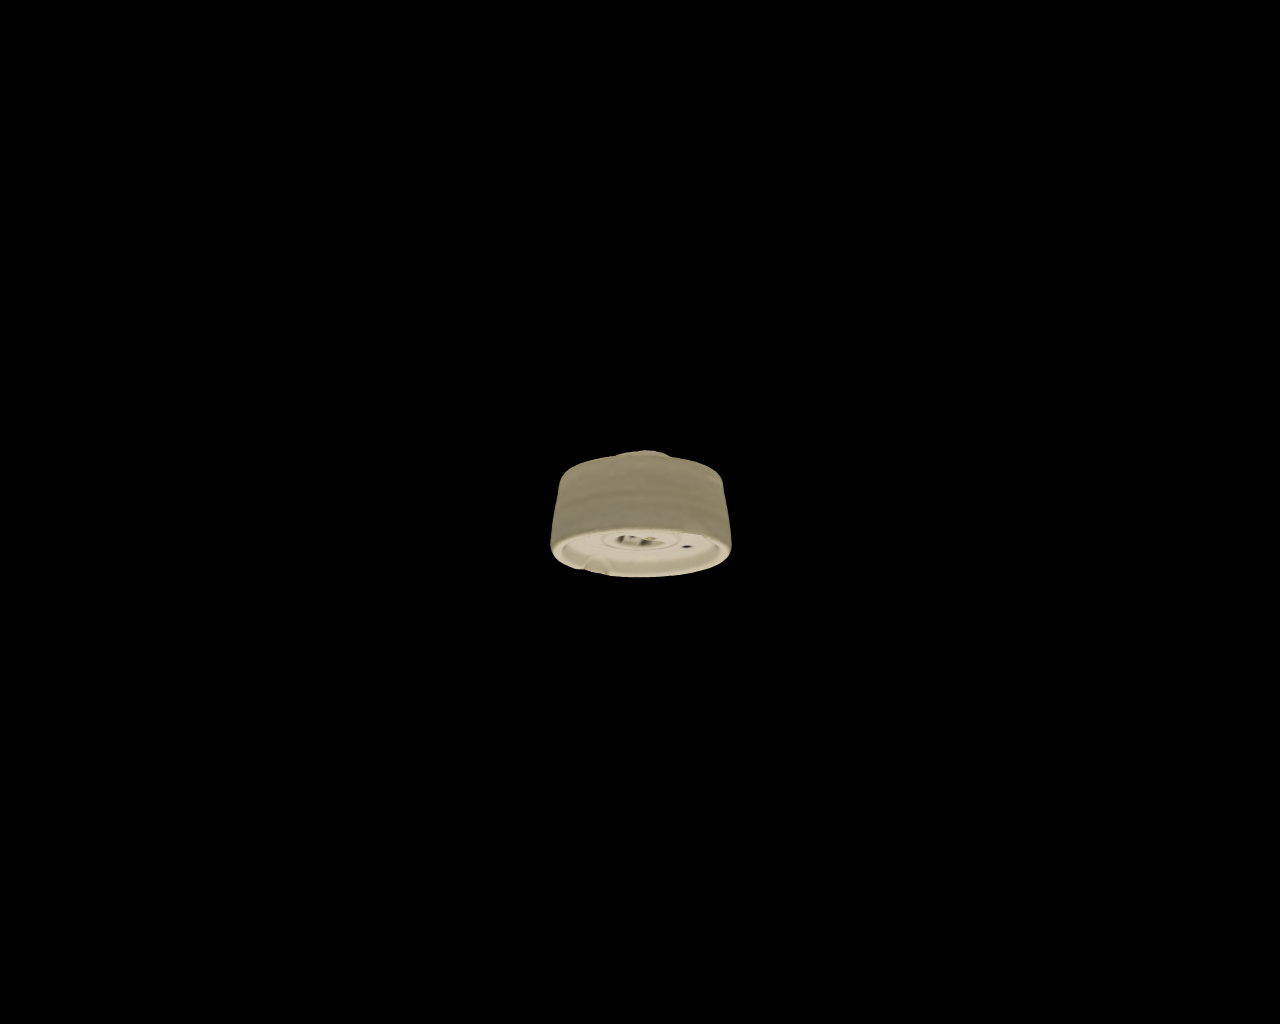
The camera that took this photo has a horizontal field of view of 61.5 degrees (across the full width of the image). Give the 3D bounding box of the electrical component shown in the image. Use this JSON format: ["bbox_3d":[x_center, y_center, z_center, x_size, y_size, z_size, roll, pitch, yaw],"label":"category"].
[{"bbox_3d":[0.001,-0.003,0.650,0.108,0.060,0.108,0,-18,0],"label":"electrical component"}]
